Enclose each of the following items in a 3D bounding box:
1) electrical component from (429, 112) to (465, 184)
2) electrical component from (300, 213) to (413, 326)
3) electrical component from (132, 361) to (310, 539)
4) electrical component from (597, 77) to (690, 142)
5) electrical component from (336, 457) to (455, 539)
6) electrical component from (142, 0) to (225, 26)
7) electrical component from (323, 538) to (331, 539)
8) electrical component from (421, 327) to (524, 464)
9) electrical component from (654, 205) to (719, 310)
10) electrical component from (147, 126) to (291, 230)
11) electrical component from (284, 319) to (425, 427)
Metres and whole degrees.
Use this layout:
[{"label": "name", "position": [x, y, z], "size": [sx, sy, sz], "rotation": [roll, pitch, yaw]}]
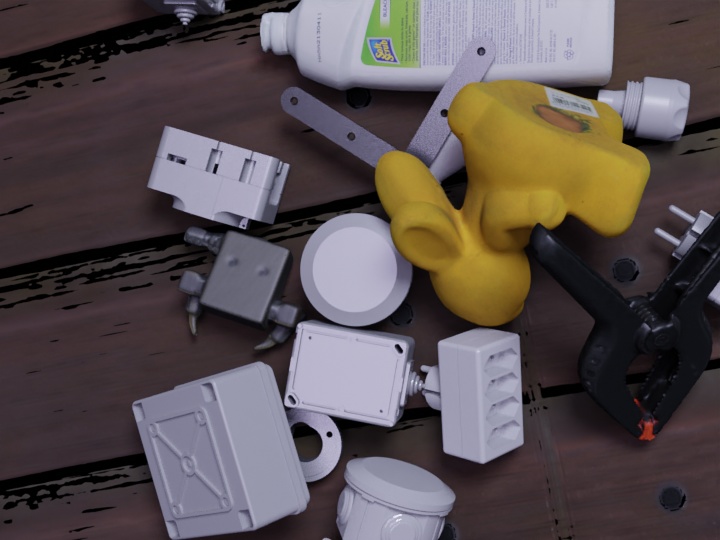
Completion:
[{"label": "electrical component", "position": [0.050, -0.077, 0.782], "size": [0.065, 0.044, 0.044], "rotation": [-44, 84, 11]}, {"label": "electrical component", "position": [0.000, 0.000, 0.783], "size": [0.080, 0.051, 0.080], "rotation": [0, 89, 9]}, {"label": "electrical component", "position": [-0.101, 0.131, 0.770], "size": [0.109, 0.056, 0.108], "rotation": [-20, 86, 44]}, {"label": "electrical component", "position": [0.198, -0.115, 0.758], "size": [0.062, 0.043, 0.043], "rotation": [9, 91, 11]}, {"label": "electrical component", "position": [0.024, 0.168, 0.764], "size": [0.080, 0.080, 0.051], "rotation": [17, 97, 8]}, {"label": "electrical component", "position": [-0.137, -0.230, 0.801], "size": [0.061, 0.062, 0.096], "rotation": [3, 90, 9]}, {"label": "electrical component", "position": [-0.027, 0.220, 0.772], "size": [0.079, 0.077, 0.044], "rotation": [-45, 83, 6]}, {"label": "electrical component", "position": [0.072, 0.085, 0.771], "size": [0.076, 0.047, 0.083], "rotation": [8, 107, 45]}, {"label": "electrical component", "position": [0.244, -0.016, 0.748], "size": [0.077, 0.047, 0.065], "rotation": [32, 94, 8]}, {"label": "electrical component", "position": [-0.105, -0.066, 0.800], "size": [0.089, 0.050, 0.055], "rotation": [17, 92, 8]}, {"label": "electrical component", "position": [0.001, 0.074, 0.777], "size": [0.096, 0.061, 0.061], "rotation": [10, 91, 9]}]
